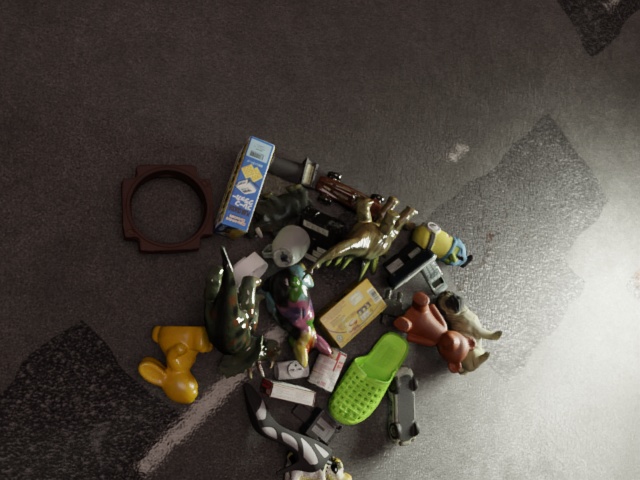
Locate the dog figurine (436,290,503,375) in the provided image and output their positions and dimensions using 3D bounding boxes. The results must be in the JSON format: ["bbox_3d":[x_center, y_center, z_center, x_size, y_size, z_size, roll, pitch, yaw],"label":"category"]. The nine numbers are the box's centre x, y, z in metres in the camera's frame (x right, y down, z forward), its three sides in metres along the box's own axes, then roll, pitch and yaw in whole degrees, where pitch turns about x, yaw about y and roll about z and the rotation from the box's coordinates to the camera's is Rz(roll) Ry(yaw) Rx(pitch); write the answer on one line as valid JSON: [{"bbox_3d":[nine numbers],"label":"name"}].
[{"bbox_3d":[0.372,0.251,1.469,0.190,0.121,0.172,35,70,2],"label":"dog figurine"}]

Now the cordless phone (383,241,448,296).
[{"bbox_3d":[0.264,0.107,1.447,0.146,0.089,0.184,-38,128,0],"label":"cordless phone"}]

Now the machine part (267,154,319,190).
[{"bbox_3d":[-0.073,-0.180,1.377,0.139,0.039,0.084,13,87,-20],"label":"machine part"}]

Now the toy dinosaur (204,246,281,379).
[{"bbox_3d":[-0.190,0.180,1.157,0.131,0.404,0.192,-3,62,8],"label":"toy dinosaur"}]

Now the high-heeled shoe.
[{"bbox_3d":[-0.077,0.430,1.262,0.145,0.086,0.249,-18,72,-24],"label":"high-heeled shoe"}]

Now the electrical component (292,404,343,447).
[{"bbox_3d":[-0.011,0.448,1.320,0.119,0.048,0.075,48,70,-11],"label":"electrical component"}]

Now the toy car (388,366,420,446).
[{"bbox_3d":[0.215,0.432,1.401,0.073,0.056,0.201,2,84,-27],"label":"toy car"}]

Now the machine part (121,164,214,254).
[{"bbox_3d":[-0.350,-0.070,1.235,0.201,0.087,0.201,-2,83,-20],"label":"machine part"}]

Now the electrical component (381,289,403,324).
[{"bbox_3d":[0.191,0.182,1.438,0.063,0.021,0.094,16,78,-18],"label":"electrical component"}]

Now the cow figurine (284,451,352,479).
[{"bbox_3d":[-0.002,0.553,1.302,0.167,0.068,0.098,7,75,-20],"label":"cow figurine"}]

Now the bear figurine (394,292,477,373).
[{"bbox_3d":[0.301,0.243,1.387,0.196,0.131,0.120,39,84,23],"label":"bear figurine"}]

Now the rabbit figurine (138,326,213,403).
[{"bbox_3d":[-0.316,0.275,1.189,0.162,0.122,0.173,-1,85,-16],"label":"rabbit figurine"}]

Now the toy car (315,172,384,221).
[{"bbox_3d":[0.084,-0.108,1.418,0.202,0.053,0.089,27,79,-17],"label":"toy car"}]

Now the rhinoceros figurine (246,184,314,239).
[{"bbox_3d":[-0.108,-0.068,1.336,0.190,0.073,0.112,-28,104,-22],"label":"rhinoceros figurine"}]

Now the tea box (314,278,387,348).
[{"bbox_3d":[0.074,0.185,1.370,0.170,0.068,0.098,-37,96,-19],"label":"tea box"}]

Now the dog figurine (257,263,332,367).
[{"bbox_3d":[-0.048,0.183,1.274,0.108,0.191,0.219,-23,77,-27],"label":"dog figurine"}]

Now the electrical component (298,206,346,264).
[{"bbox_3d":[-0.003,-0.004,1.327,0.115,0.134,0.058,28,43,20],"label":"electrical component"}]

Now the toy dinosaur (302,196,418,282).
[{"bbox_3d":[0.116,0.000,1.311,0.471,0.105,0.198,-9,125,-53],"label":"toy dinosaur"}]

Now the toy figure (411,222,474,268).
[{"bbox_3d":[0.335,0.019,1.481,0.180,0.082,0.089,34,72,-16],"label":"toy figure"}]

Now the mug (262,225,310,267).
[{"bbox_3d":[-0.086,0.020,1.260,0.110,0.107,0.080,-6,109,12],"label":"mug"}]
